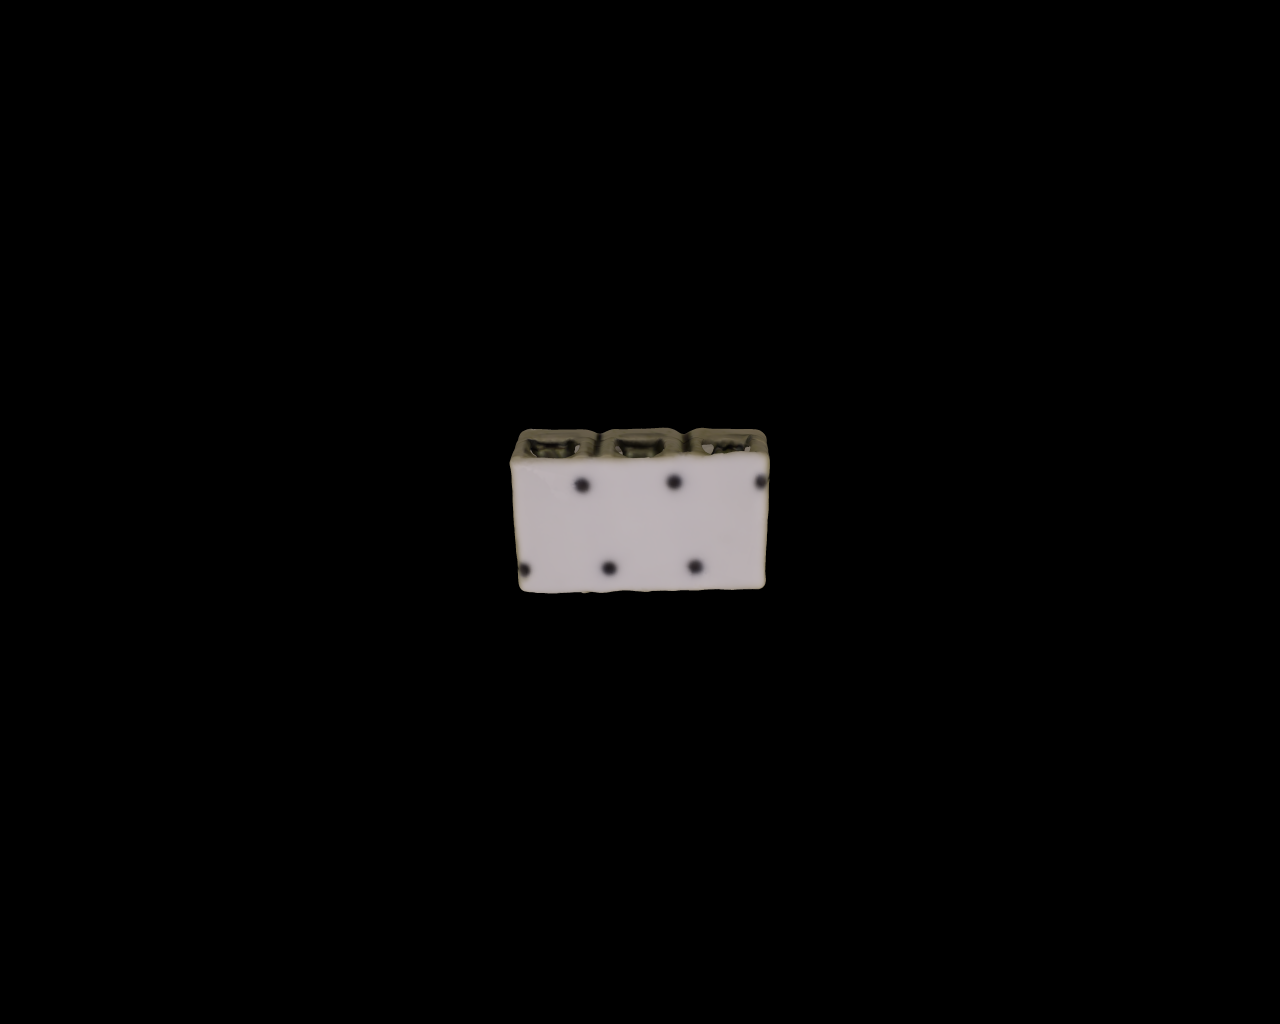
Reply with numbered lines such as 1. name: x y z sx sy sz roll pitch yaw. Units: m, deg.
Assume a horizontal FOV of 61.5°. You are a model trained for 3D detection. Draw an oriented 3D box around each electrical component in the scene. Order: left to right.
1. electrical component: 0.001 -0.003 0.650 0.150 0.089 0.062 0 21 0
